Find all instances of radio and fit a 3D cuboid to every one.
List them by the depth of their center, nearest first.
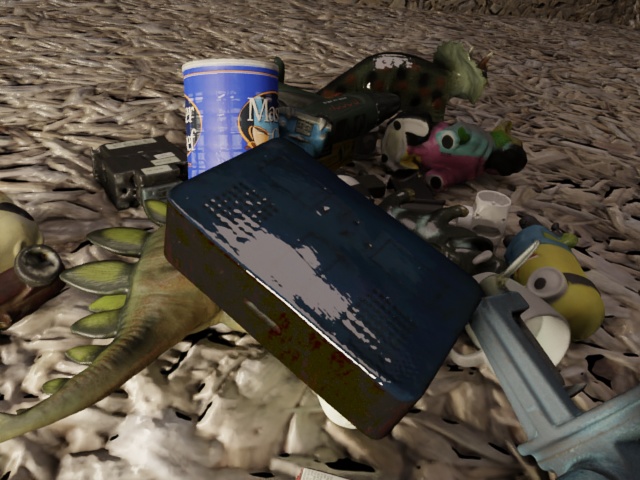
[{"bbox_3d":[0.001,0.024,0.418,0.230,0.073,0.131,39,51,15],"label":"radio"}]

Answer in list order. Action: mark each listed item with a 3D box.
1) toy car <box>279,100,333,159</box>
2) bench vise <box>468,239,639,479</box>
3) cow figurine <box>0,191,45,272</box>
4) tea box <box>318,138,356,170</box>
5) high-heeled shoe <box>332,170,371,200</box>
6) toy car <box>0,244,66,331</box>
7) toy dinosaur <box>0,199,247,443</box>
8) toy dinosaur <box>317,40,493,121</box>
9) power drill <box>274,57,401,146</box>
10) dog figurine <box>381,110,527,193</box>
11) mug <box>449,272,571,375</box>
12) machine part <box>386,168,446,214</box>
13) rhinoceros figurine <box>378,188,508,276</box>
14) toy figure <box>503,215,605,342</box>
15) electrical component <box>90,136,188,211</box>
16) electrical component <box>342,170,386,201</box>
[{"bbox_3d":[-0.052,-0.105,0.690,0.109,0.103,0.162,14,-15,-27],"label":"toy car"},{"bbox_3d":[0.174,0.129,0.390,0.223,0.128,0.241,-6,57,-34],"label":"bench vise"},{"bbox_3d":[-0.370,0.023,0.523,0.127,0.085,0.195,20,33,31],"label":"cow figurine"},{"bbox_3d":[-0.029,-0.149,0.870,0.098,0.068,0.169,31,38,30],"label":"tea box"},{"bbox_3d":[-0.001,-0.002,0.618,0.145,0.086,0.249,-5,42,-26],"label":"high-heeled shoe"},{"bbox_3d":[-0.302,0.073,0.449,0.053,0.089,0.202,52,40,-4],"label":"toy car"},{"bbox_3d":[-0.131,0.038,0.528,0.199,0.104,0.471,4,22,9],"label":"toy dinosaur"},{"bbox_3d":[0.144,-0.289,1.012,0.405,0.192,0.131,2,30,-9],"label":"toy dinosaur"},{"bbox_3d":[-0.006,-0.219,0.858,0.207,0.085,0.232,33,43,20],"label":"power drill"},{"bbox_3d":[0.235,-0.156,0.903,0.219,0.108,0.192,-16,35,-39],"label":"dog figurine"},{"bbox_3d":[0.172,0.085,0.539,0.110,0.080,0.107,-24,28,-1],"label":"mug"},{"bbox_3d":[0.136,-0.062,0.793,0.084,0.039,0.139,-2,34,-5],"label":"machine part"},{"bbox_3d":[0.138,0.004,0.654,0.191,0.073,0.112,28,37,31],"label":"rhinoceros figurine"},{"bbox_3d":[0.263,0.039,0.616,0.089,0.082,0.180,8,30,6],"label":"toy figure"},{"bbox_3d":[-0.243,-0.092,0.749,0.115,0.058,0.134,-18,40,-31],"label":"electrical component"},{"bbox_3d":[0.069,-0.081,0.824,0.063,0.021,0.094,-8,35,-24],"label":"electrical component"}]
